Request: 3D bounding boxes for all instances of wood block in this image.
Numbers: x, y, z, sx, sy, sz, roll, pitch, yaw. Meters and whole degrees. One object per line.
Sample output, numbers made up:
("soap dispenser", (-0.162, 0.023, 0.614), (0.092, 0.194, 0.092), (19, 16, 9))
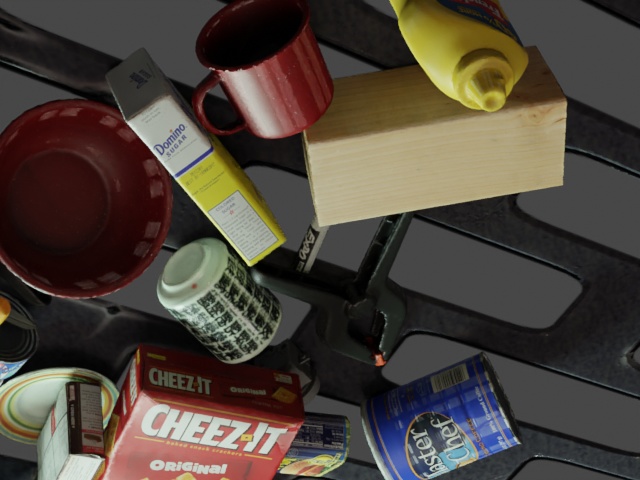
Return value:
("wood block", (0.089, -0.088, 0.886), (0.206, 0.090, 0.091), (-10, 131, -1))

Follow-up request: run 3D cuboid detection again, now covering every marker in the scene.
("marker", (-0.007, 0.001, 0.991), (0.020, 0.020, 0.121), (11, 127, -18))

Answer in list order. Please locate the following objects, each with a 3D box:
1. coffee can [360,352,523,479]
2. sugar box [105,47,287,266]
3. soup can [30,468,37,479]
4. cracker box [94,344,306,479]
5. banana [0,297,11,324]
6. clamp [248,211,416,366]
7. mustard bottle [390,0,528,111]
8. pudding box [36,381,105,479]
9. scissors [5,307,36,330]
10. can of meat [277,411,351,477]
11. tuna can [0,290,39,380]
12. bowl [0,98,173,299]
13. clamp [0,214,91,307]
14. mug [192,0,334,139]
("coffee can", (0.126, 0.190, 1.116), (0.140, 0.103, 0.102), (-24, 129, 11))
("sugar box", (-0.099, -0.067, 0.868), (0.048, 0.093, 0.176), (-34, 128, 1))
("soup can", (-0.262, 0.286, 1.158), (0.068, 0.068, 0.102), (-19, 131, 7))
("cracker box", (-0.130, 0.213, 1.044), (0.164, 0.072, 0.214), (13, 124, -21))
("banana", (-0.324, 0.115, 0.921), (0.069, 0.037, 0.198), (26, 114, -2))
("clamp", (0.023, 0.054, 1.018), (0.164, 0.036, 0.210), (-20, 136, -8))
("mustard bottle", (0.100, -0.151, 0.766), (0.096, 0.191, 0.058), (22, 123, -26))
("pudding box", (-0.246, 0.206, 1.047), (0.039, 0.090, 0.114), (10, 133, -26))
("scissors", (-0.332, 0.047, 0.904), (0.096, 0.016, 0.201), (-52, 130, -23))
("can of meat", (-0.025, 0.215, 1.128), (0.083, 0.057, 0.102), (10, 154, -21))
("tuna can", (-0.301, 0.085, 0.970), (0.086, 0.086, 0.034), (30, 121, -29))
("bowl", (-0.205, -0.033, 0.875), (0.162, 0.162, 0.055), (28, 164, -28))
("clamp", (-0.291, -0.001, 0.931), (0.171, 0.039, 0.120), (17, 121, -14))
("mug", (-0.047, -0.126, 0.825), (0.117, 0.093, 0.081), (-42, 136, -14))
